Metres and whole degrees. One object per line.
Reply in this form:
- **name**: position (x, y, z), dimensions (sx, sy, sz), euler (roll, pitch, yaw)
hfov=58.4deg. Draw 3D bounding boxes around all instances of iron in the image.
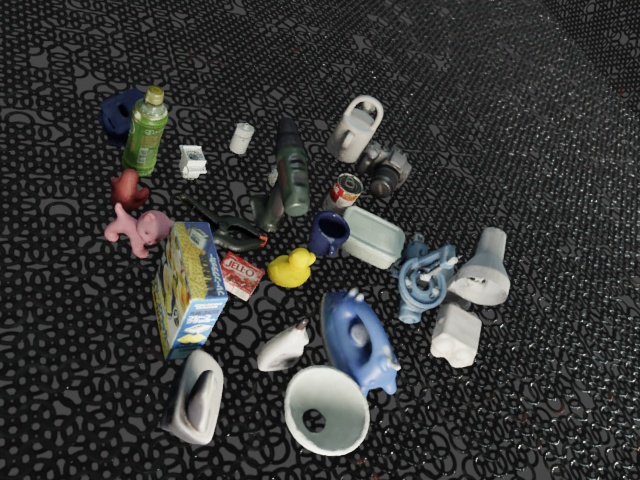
- **iron**: position (0.080, 0.186, 1.161), dimensions (0.119, 0.141, 0.258), euler (-6, 57, -32)

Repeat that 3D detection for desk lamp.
- **desk lamp**: position (0.361, 0.079, 1.354), dimensions (0.118, 0.213, 0.203), euler (26, 46, -7)

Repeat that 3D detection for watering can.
- **watering can**: position (0.101, -0.315, 1.547), dimensions (0.101, 0.194, 0.173), euler (15, 48, -18)

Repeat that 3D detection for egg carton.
- **egg carton**: position (0.311, 0.215, 1.315), dimensions (0.107, 0.069, 0.150), euler (29, 45, -4)

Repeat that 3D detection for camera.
- **camera**: position (0.171, -0.189, 1.548), dimensions (0.143, 0.100, 0.137), euler (31, 45, -2)

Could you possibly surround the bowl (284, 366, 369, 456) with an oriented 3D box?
- **bowl**: position (0.003, 0.322, 1.053), dimensions (0.168, 0.074, 0.167), euler (15, 48, -17)

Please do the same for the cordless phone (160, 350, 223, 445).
- **cordless phone**: position (-0.190, 0.238, 0.937), dimensions (0.094, 0.185, 0.147), euler (16, 48, -16)

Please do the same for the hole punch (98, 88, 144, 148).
- **hole punch**: position (-0.437, -0.278, 1.291), dimensions (0.101, 0.091, 0.108), euler (-18, 64, -38)

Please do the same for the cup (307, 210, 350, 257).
- **cup**: position (0.012, 0.005, 1.305), dimensions (0.092, 0.095, 0.117), euler (11, 49, -21)

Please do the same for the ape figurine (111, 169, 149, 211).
- **ape figurine**: position (-0.392, -0.109, 1.176), dimensions (0.078, 0.092, 0.076), euler (34, 45, 0)

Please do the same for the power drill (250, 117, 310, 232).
- **power drill**: position (-0.087, -0.128, 1.279), dimensions (0.076, 0.208, 0.229), euler (2, 53, -27)

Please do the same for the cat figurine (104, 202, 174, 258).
- **cat figurine**: position (-0.347, -0.030, 1.118), dimensions (0.128, 0.117, 0.067), euler (29, 45, -5)

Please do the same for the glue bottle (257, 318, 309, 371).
- **glue bottle**: position (-0.057, 0.190, 1.060), dimensions (0.078, 0.173, 0.037), euler (2, 53, -28)

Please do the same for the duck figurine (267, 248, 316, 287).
- **duck figurine**: position (-0.057, 0.051, 1.234), dimensions (0.105, 0.086, 0.077), euler (-7, 58, -33)

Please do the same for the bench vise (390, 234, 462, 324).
- **bench vise**: position (0.230, 0.055, 1.296), dimensions (0.122, 0.219, 0.207), euler (3, 53, -27)
